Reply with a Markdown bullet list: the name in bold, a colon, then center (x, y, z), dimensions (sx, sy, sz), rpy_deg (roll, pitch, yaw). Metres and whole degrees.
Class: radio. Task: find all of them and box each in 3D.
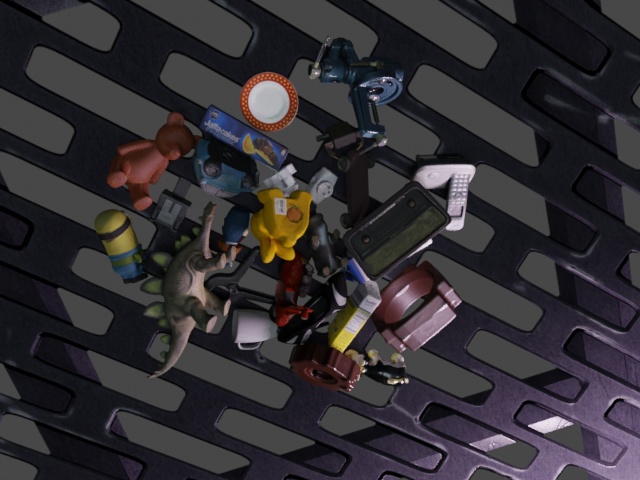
- **radio**: center (0.170, -0.022, 1.224), dimensions (0.229, 0.073, 0.131), rpy_deg (-38, 84, 1)

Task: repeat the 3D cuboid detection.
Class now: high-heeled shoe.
- **high-heeled shoe**: center (-0.023, 0.165, 1.298), dimensions (0.145, 0.086, 0.248), rpy_deg (-10, 139, -23)

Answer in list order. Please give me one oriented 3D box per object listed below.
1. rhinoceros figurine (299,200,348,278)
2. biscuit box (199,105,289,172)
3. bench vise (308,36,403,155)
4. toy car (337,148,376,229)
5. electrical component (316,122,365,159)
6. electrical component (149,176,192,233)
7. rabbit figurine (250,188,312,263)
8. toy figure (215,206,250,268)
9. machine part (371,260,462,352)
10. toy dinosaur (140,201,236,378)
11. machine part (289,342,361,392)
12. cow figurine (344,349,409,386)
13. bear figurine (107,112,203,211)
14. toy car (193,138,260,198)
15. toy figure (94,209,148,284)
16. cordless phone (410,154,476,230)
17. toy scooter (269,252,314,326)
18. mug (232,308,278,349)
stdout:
- **rhinoceros figurine**: center (-0.003, -0.004, 1.269), dimensions (0.073, 0.112, 0.190), rpy_deg (-25, 102, -17)
- **biscuit box**: center (-0.170, -0.228, 1.206), dimensions (0.202, 0.063, 0.059), rpy_deg (28, 100, -14)
- **bench vise**: center (0.089, -0.313, 1.149), dimensions (0.223, 0.129, 0.240), rpy_deg (0, 71, -32)
- **toy car**: center (0.086, -0.115, 1.268), dimensions (0.089, 0.053, 0.201), rpy_deg (-16, 112, -32)
- **electrical component**: center (0.050, -0.227, 1.225), dimensions (0.102, 0.078, 0.045), rpy_deg (-24, 128, -5)
- **electrical component**: center (-0.335, -0.084, 1.240), dimensions (0.075, 0.048, 0.119), rpy_deg (31, 103, -15)
- **rabbit figurine**: center (-0.098, -0.032, 1.222), dimensions (0.122, 0.173, 0.162), rpy_deg (-8, 88, -36)
- **toy figure**: center (-0.208, -0.004, 1.272), dimensions (0.058, 0.064, 0.154), rpy_deg (1, 117, -46)
- **machine part**: center (0.226, 0.158, 1.292), dimensions (0.201, 0.201, 0.087), rpy_deg (-40, 109, 6)
- **toy dinosaur**: center (-0.315, 0.134, 1.260), dimensions (0.199, 0.105, 0.470), rpy_deg (17, 100, 15)
- **machine part**: center (0.008, 0.318, 1.340), dimensions (0.179, 0.179, 0.056), rpy_deg (32, 57, -14)
- **cow figurine**: center (0.143, 0.335, 1.391), dimensions (0.167, 0.098, 0.068), rpy_deg (11, 112, -10)
- **bear figurine**: center (-0.353, -0.176, 1.173), dimensions (0.196, 0.132, 0.120), rpy_deg (-27, 136, 6)
- **toy car**: center (-0.221, -0.150, 1.213), dimensions (0.161, 0.109, 0.103), rpy_deg (24, 127, -26)
- **toy figure**: center (-0.454, 0.015, 1.234), dimensions (0.082, 0.089, 0.180), rpy_deg (-15, 105, -7)
- **cordless phone**: center (0.286, -0.110, 1.283), dimensions (0.147, 0.089, 0.184), rpy_deg (-3, 111, -6)
- **toy scooter**: center (-0.056, 0.123, 1.270), dimensions (0.075, 0.135, 0.183), rpy_deg (17, 88, -33)
- **mug**: center (-0.162, 0.224, 1.335), dimensions (0.107, 0.081, 0.109), rpy_deg (2, 107, -16)
